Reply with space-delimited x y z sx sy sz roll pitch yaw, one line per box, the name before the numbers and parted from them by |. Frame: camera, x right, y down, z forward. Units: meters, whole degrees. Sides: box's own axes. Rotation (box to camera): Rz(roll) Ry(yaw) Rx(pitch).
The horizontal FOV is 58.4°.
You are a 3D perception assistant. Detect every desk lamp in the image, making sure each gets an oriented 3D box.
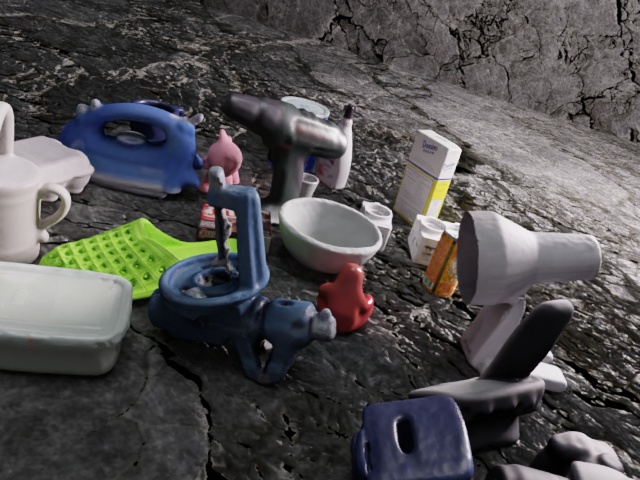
desk lamp | 0.259 0.074 0.759 0.203 0.213 0.118 14 28 -7

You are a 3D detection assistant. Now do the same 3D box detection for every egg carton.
egg carton | -0.421 -0.102 0.849 0.107 0.069 0.150 25 28 15

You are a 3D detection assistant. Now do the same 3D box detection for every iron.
iron | -0.319 -0.167 0.948 0.259 0.141 0.118 10 28 -14

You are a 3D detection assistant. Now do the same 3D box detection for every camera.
camera | 0.230 0.245 0.550 0.137 0.101 0.143 17 27 -1

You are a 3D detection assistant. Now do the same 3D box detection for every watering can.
watering can | -0.388 -0.067 0.668 0.173 0.194 0.100 -4 34 -35

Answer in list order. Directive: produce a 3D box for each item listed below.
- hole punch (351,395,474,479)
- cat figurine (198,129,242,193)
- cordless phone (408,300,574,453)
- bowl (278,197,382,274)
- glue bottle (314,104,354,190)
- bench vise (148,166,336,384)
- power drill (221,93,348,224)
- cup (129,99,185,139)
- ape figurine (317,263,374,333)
hole punch | 0.084 0.205 0.551 0.101 0.091 0.108 13 28 -7
cat figurine | -0.170 -0.142 1.014 0.067 0.118 0.127 13 28 -8
cordless phone | 0.193 0.138 0.633 0.148 0.185 0.094 -2 33 -33
bowl | 0.008 0.003 0.896 0.167 0.075 0.167 14 28 -7
glue bottle | 0.039 -0.194 1.170 0.037 0.173 0.078 -10 38 -41
bench vise | -0.076 0.035 0.631 0.207 0.220 0.121 13 28 -9
power drill | -0.071 -0.131 0.952 0.230 0.208 0.075 -1 32 -31
cup | -0.309 -0.209 1.083 0.091 0.095 0.118 31 30 25
ape figurine | 0.036 0.072 0.766 0.077 0.092 0.076 23 28 12
